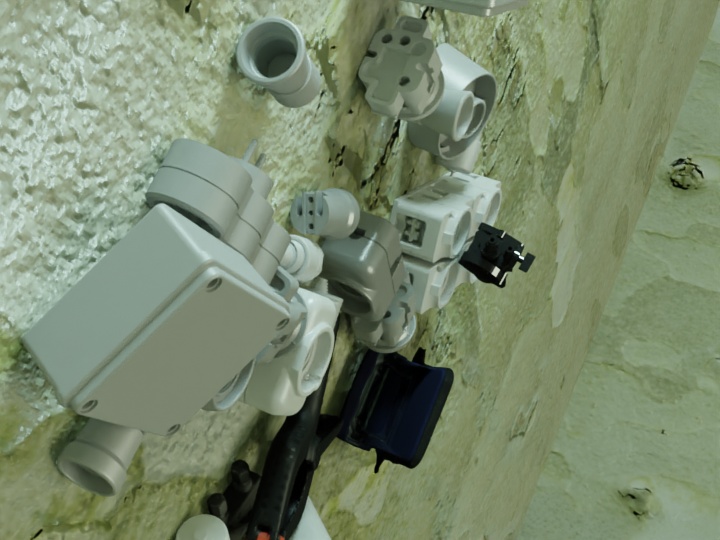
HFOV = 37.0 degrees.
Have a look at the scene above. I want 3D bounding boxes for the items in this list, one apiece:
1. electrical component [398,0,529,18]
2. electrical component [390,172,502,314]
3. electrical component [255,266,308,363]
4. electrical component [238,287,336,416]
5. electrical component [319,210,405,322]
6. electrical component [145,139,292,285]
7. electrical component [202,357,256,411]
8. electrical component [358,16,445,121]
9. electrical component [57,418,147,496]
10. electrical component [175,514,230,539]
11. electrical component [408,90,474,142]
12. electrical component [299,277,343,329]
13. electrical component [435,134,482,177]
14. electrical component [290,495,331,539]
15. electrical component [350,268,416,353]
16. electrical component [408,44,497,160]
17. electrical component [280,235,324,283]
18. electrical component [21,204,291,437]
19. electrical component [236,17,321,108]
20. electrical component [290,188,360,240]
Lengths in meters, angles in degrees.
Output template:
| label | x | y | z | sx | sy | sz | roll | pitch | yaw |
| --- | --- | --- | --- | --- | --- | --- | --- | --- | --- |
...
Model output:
| label | x | y | z | sx | sy | sz | roll | pitch | yaw |
| --- | --- | --- | --- | --- | --- | --- | --- | --- | --- |
| electrical component | 0.069 | -0.231 | 0.806 | 0.109 | 0.109 | 0.056 | -35 | 138 | -59 |
| electrical component | 0.088 | -0.033 | 1.116 | 0.186 | 0.060 | 0.105 | -31 | 137 | -61 |
| electrical component | -0.070 | 0.034 | 0.757 | 0.078 | 0.058 | 0.057 | -52 | 165 | 7 |
| electrical component | -0.058 | 0.059 | 0.812 | 0.095 | 0.059 | 0.054 | -70 | 161 | -2 |
| electrical component | 0.000 | 0.000 | 0.921 | 0.059 | 0.054 | 0.095 | -61 | 158 | -25 |
| electrical component | -0.078 | -0.046 | 0.671 | 0.073 | 0.052 | 0.138 | -65 | 160 | -15 |
| electrical component | -0.104 | 0.057 | 0.691 | 0.058 | 0.057 | 0.078 | -67 | 160 | -10 |
| electrical component | 0.036 | -0.155 | 0.868 | 0.078 | 0.058 | 0.057 | -67 | 157 | -11 |
| electrical component | -0.151 | 0.105 | 0.639 | 0.040 | 0.040 | 0.046 | 85 | 26 | -50 |
| electrical component | -0.119 | 0.222 | 0.834 | 0.040 | 0.040 | 0.078 | -56 | 156 | -36 |
| electrical component | 0.061 | -0.141 | 0.933 | 0.044 | 0.065 | 0.044 | -53 | 154 | -40 |
| electrical component | -0.043 | 0.045 | 0.864 | 0.043 | 0.043 | 0.081 | 14 | 95 | -71 |
| electrical component | 0.105 | -0.134 | 1.096 | 0.078 | 0.040 | 0.040 | -71 | 161 | 0 |
| electrical component | -0.070 | 0.235 | 0.939 | 0.079 | 0.077 | 0.043 | -27 | 129 | -8 |
| electrical component | 0.023 | 0.042 | 1.018 | 0.078 | 0.058 | 0.057 | -59 | 155 | -29 |
| electrical component | 0.083 | -0.157 | 1.016 | 0.099 | 0.064 | 0.099 | -41 | 151 | -29 |
| electrical component | -0.052 | -0.010 | 0.802 | 0.061 | 0.035 | 0.035 | 14 | 95 | -68 |
| electrical component | -0.108 | 0.032 | 0.593 | 0.109 | 0.056 | 0.109 | -44 | 155 | 3 |
| electrical component | -0.049 | -0.129 | 0.690 | 0.065 | 0.044 | 0.044 | 39 | 71 | -75 |
| electrical component | -0.028 | -0.043 | 0.829 | 0.046 | 0.040 | 0.040 | -3 | 111 | -63 |
